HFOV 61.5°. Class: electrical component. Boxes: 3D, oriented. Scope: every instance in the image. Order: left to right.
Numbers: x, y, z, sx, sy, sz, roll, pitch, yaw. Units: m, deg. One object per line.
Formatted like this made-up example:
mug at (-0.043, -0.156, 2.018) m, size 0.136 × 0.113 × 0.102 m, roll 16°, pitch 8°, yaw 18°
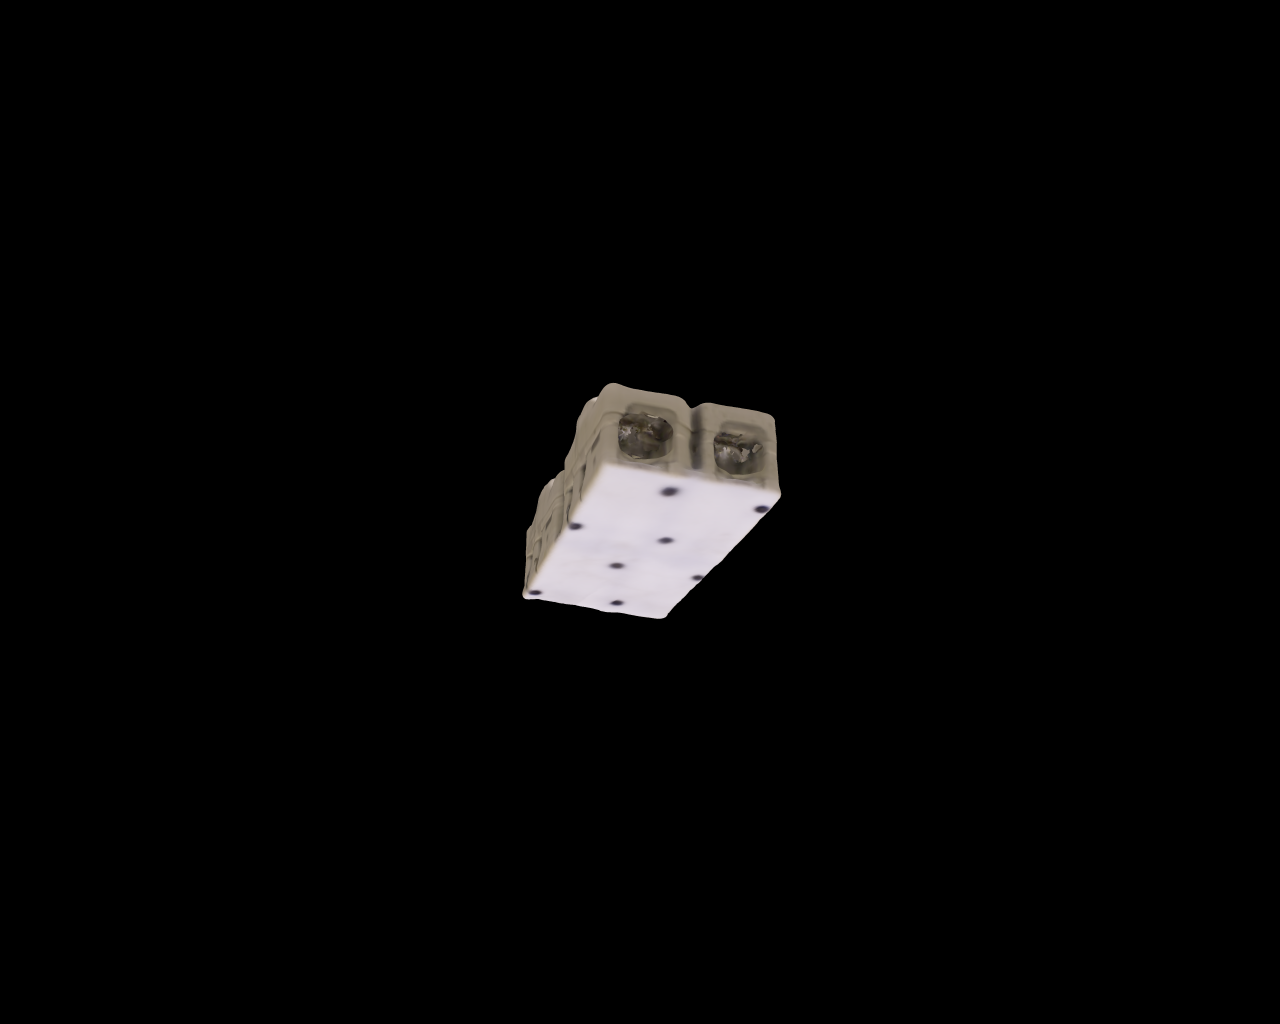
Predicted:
electrical component at (0.001, -0.003, 0.650) m, size 0.105 × 0.060 × 0.186 m, roll 9°, pitch -30°, yaw -17°
